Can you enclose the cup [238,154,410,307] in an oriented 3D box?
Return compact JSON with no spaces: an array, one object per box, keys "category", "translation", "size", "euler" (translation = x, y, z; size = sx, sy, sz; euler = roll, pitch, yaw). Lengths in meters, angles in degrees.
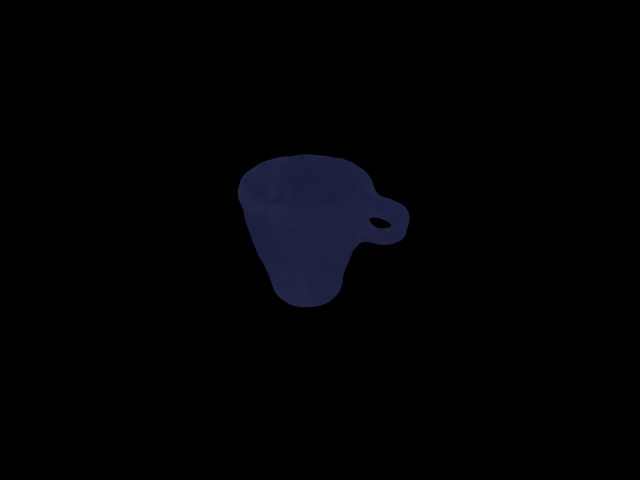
[{"category":"cup","translation":[0.004,0.001,0.400],"size":[0.117,0.095,0.092],"euler":[14,36,20]}]
